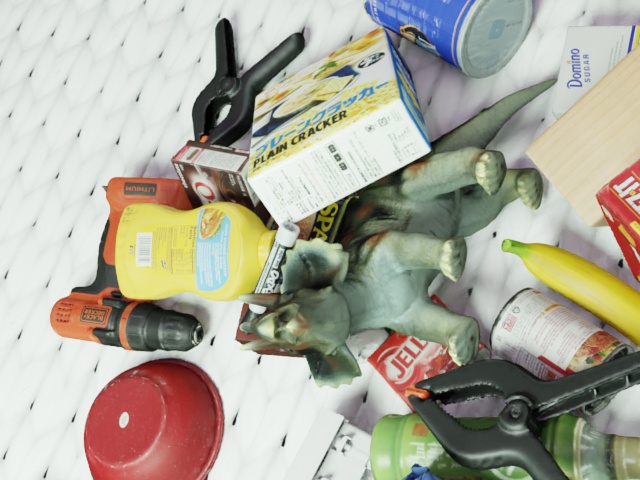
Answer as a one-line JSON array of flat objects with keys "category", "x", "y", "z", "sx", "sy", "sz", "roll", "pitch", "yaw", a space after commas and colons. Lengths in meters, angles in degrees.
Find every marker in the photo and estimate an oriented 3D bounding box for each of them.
[{"category": "marker", "x": -0.048, "y": 0.038, "z": 0.985, "sx": 0.020, "sy": 0.020, "sz": 0.121, "roll": 43, "pitch": 123, "yaw": 35}]

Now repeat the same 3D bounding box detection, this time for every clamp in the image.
[{"category": "clamp", "x": 0.159, "y": 0.150, "z": 0.826, "sx": 0.210, "sy": 0.036, "sz": 0.164, "roll": 1, "pitch": 55, "yaw": 32}, {"category": "clamp", "x": -0.086, "y": -0.171, "z": 1.192, "sx": 0.120, "sy": 0.039, "sz": 0.171, "roll": 6, "pitch": 75, "yaw": 34}]

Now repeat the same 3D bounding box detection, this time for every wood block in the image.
[{"category": "wood block", "x": 0.287, "y": -0.111, "z": 0.897, "sx": 0.206, "sy": 0.090, "sz": 0.090, "roll": -45, "pitch": 70, "yaw": 23}]

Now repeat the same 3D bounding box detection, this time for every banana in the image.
[{"category": "banana", "x": 0.243, "y": 0.056, "z": 0.901, "sx": 0.198, "sy": 0.069, "sz": 0.037, "roll": 34, "pitch": 120, "yaw": 24}]

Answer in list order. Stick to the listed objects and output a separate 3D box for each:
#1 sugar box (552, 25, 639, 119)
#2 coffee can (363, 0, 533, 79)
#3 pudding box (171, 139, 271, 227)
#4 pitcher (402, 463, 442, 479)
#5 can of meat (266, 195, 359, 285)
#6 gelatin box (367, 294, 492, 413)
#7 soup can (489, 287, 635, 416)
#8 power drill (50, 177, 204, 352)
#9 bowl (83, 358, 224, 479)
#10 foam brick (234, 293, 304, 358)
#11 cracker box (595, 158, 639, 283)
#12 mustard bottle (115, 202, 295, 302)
[{"category": "sugar box", "x": 0.309, "y": -0.148, "z": 0.975, "sx": 0.176, "sy": 0.048, "sz": 0.093, "roll": 6, "pitch": 74, "yaw": 32}, {"category": "coffee can", "x": 0.128, "y": -0.238, "z": 1.075, "sx": 0.140, "sy": 0.102, "sz": 0.103, "roll": 37, "pitch": 87, "yaw": 35}, {"category": "pudding box", "x": -0.092, "y": -0.045, "z": 1.090, "sx": 0.090, "sy": 0.113, "sz": 0.039, "roll": 12, "pitch": 48, "yaw": 31}, {"category": "pitcher", "x": 0.142, "y": 0.287, "z": 0.800, "sx": 0.243, "sy": 0.149, "sz": 0.145, "roll": 24, "pitch": 76, "yaw": 22}, {"category": "can of meat", "x": -0.007, "y": 0.001, "z": 1.059, "sx": 0.084, "sy": 0.057, "sz": 0.102, "roll": 10, "pitch": 72, "yaw": 33}, {"category": "gelatin box", "x": 0.098, "y": 0.106, "z": 0.969, "sx": 0.089, "sy": 0.030, "sz": 0.073, "roll": -43, "pitch": 56, "yaw": 1}, {"category": "soup can", "x": 0.203, "y": 0.093, "z": 0.901, "sx": 0.102, "sy": 0.068, "sz": 0.068, "roll": 34, "pitch": 85, "yaw": 35}, {"category": "power drill", "x": -0.188, "y": 0.027, "z": 1.138, "sx": 0.185, "sy": 0.057, "sz": 0.187, "roll": 5, "pitch": 68, "yaw": 25}, {"category": "bowl", "x": -0.178, "y": 0.186, "z": 1.059, "sx": 0.162, "sy": 0.055, "sz": 0.162, "roll": -11, "pitch": 62, "yaw": 22}, {"category": "foam brick", "x": -0.033, "y": 0.083, "z": 1.035, "sx": 0.078, "sy": 0.053, "sz": 0.051, "roll": 1, "pitch": 67, "yaw": 29}, {"category": "cracker box", "x": 0.338, "y": -0.045, "z": 0.839, "sx": 0.214, "sy": 0.164, "sz": 0.072, "roll": -38, "pitch": 53, "yaw": 6}, {"category": "mustard bottle", "x": -0.106, "y": 0.011, "z": 1.037, "sx": 0.192, "sy": 0.058, "sz": 0.096, "roll": 0, "pitch": 84, "yaw": 26}]
